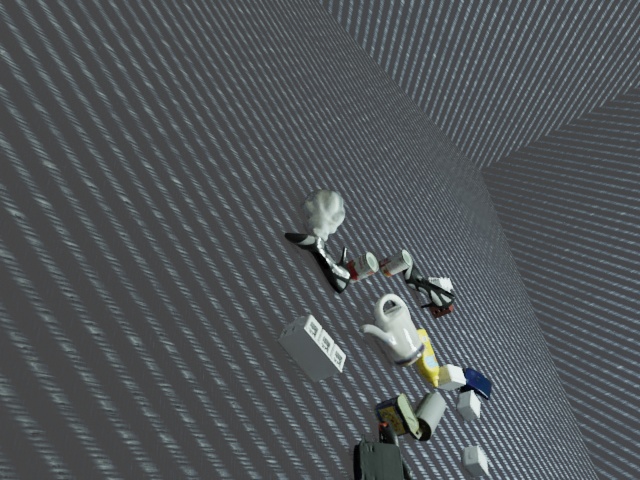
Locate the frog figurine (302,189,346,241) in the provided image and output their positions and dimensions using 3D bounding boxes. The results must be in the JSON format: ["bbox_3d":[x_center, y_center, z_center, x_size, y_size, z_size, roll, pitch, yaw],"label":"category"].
[{"bbox_3d":[0.005,-0.080,1.593,0.137,0.120,0.163,26,42,4],"label":"frog figurine"}]

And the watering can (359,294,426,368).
[{"bbox_3d":[0.225,0.294,1.600,0.225,0.103,0.351,61,29,2],"label":"watering can"}]
